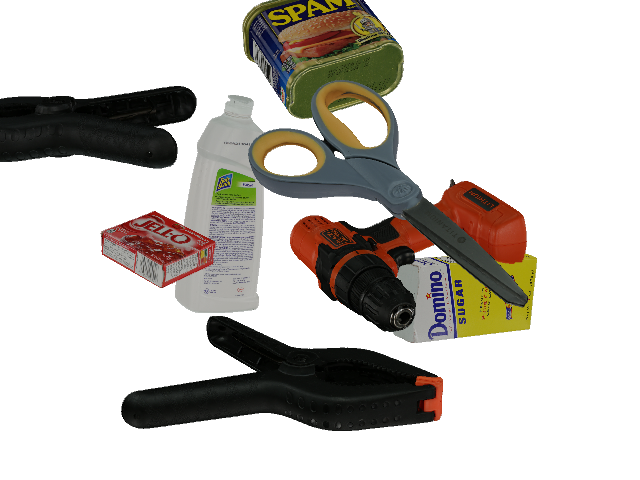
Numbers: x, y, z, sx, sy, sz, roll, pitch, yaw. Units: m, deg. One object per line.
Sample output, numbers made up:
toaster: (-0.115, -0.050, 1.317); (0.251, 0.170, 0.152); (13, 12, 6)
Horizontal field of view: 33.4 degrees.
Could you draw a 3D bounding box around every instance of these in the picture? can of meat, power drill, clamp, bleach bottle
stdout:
can of meat: (0.003, -0.146, 0.820); (0.102, 0.084, 0.057); (-19, -38, -16)
power drill: (0.087, 0.010, 0.951); (0.187, 0.057, 0.185); (-15, 30, -22)
clamp: (-0.017, 0.096, 0.762); (0.210, 0.036, 0.164); (3, 19, 9)
clamp: (-0.163, -0.078, 0.707); (0.171, 0.039, 0.120); (4, 18, 8)
bleach bottle: (-0.105, -0.042, 1.240); (0.102, 0.251, 0.068); (-1, 21, -34)

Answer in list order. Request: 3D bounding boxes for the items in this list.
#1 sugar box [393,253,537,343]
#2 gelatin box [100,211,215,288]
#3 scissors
sugar box: (0.171, 0.065, 1.250); (0.175, 0.093, 0.048); (-5, 14, -32)
gelatin box: (-0.161, 0.007, 1.053); (0.089, 0.030, 0.073); (26, 33, 30)
scissors: (0.023, -0.019, 0.563); (0.096, 0.016, 0.202); (-21, 45, -3)
